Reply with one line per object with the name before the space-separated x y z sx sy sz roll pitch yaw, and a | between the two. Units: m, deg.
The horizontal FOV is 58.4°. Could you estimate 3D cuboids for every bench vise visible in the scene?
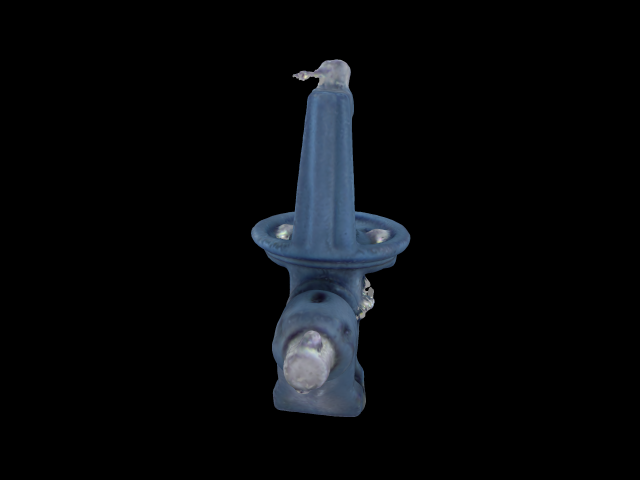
bench vise | 0.015 0.000 0.402 0.121 0.220 0.207 -6 34 -9
